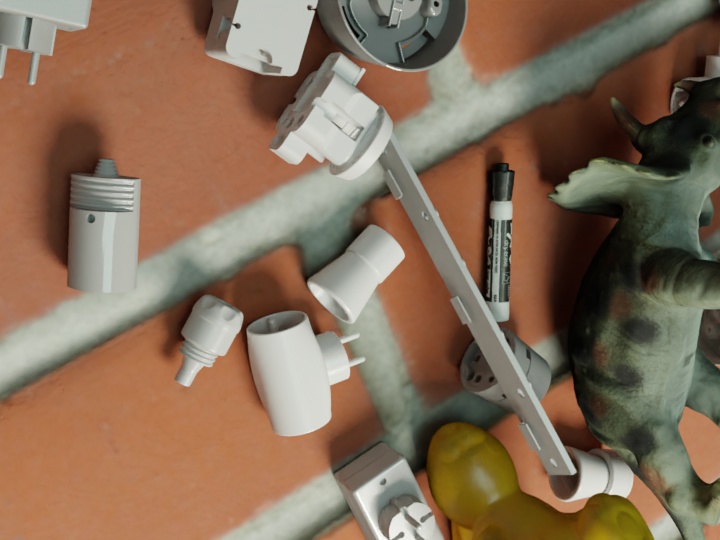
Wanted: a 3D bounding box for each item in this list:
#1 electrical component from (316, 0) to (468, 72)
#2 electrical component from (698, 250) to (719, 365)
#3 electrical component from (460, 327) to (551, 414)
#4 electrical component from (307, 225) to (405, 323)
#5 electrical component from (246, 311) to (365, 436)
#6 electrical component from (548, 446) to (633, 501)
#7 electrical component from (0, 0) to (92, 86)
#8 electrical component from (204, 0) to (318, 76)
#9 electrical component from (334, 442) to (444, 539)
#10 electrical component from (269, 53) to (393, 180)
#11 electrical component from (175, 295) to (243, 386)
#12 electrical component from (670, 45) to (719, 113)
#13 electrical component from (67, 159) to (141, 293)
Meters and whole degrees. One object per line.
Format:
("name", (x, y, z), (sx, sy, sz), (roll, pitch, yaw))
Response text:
("electrical component", (0.021, -0.183, 0.721), (0.099, 0.064, 0.099), (-5, 102, -24))
("electrical component", (0.312, 0.030, 0.883), (0.064, 0.099, 0.099), (7, 97, -32))
("electrical component", (0.113, 0.078, 0.823), (0.047, 0.055, 0.055), (34, 85, -30))
("electrical component", (0.000, 0.000, 0.762), (0.065, 0.044, 0.044), (-47, 115, -15))
("electrical component", (-0.033, 0.066, 0.757), (0.079, 0.043, 0.077), (-19, 108, -21))
("electrical component", (0.190, 0.168, 0.882), (0.055, 0.045, 0.045), (8, 97, -27))
("electrical component", (-0.198, -0.149, 0.634), (0.066, 0.047, 0.076), (8, 96, -26))
("electrical component", (-0.061, -0.174, 0.689), (0.050, 0.056, 0.089), (15, 94, -27))
("electrical component", (0.030, 0.182, 0.793), (0.047, 0.076, 0.083), (-32, 112, -17))
("electrical component", (-0.016, -0.098, 0.725), (0.057, 0.058, 0.078), (35, 84, -24))
("electrical component", (-0.106, 0.049, 0.725), (0.035, 0.035, 0.061), (28, 90, -27))
("electrical component", (0.297, -0.152, 0.868), (0.077, 0.043, 0.079), (-5, 106, -24))
("electrical component", (-0.161, -0.029, 0.678), (0.043, 0.043, 0.081), (0, 100, -25))
